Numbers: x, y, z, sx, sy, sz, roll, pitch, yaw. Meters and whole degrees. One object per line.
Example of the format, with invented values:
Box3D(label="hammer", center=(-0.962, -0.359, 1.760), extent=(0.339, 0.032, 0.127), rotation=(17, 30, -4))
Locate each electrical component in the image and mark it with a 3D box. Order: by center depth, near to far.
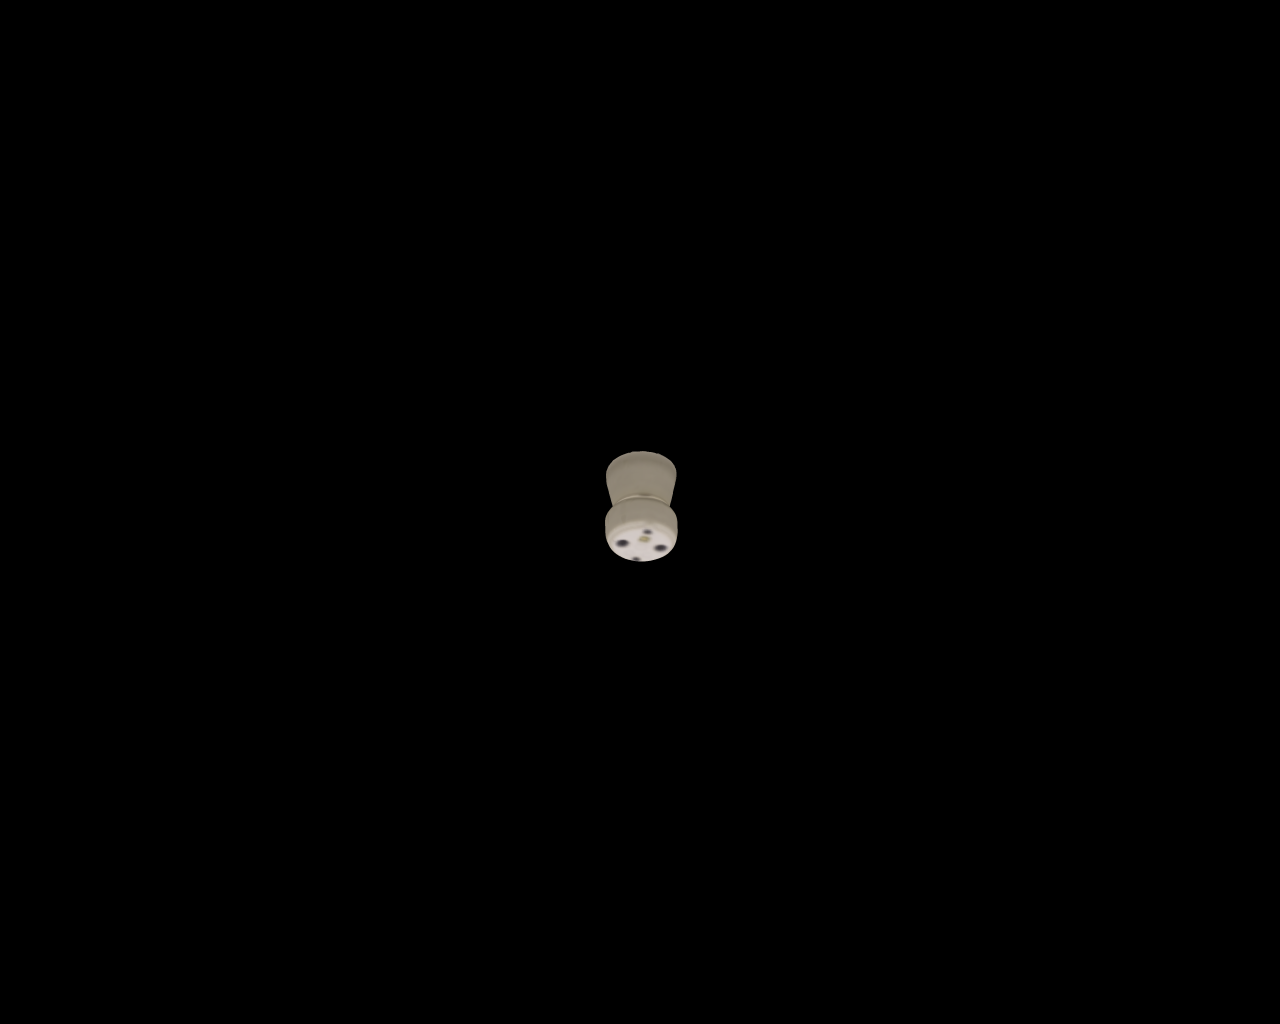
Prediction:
Box3D(label="electrical component", center=(0.001, -0.003, 0.650), extent=(0.045, 0.055, 0.044), rotation=(0, -35, 0))
